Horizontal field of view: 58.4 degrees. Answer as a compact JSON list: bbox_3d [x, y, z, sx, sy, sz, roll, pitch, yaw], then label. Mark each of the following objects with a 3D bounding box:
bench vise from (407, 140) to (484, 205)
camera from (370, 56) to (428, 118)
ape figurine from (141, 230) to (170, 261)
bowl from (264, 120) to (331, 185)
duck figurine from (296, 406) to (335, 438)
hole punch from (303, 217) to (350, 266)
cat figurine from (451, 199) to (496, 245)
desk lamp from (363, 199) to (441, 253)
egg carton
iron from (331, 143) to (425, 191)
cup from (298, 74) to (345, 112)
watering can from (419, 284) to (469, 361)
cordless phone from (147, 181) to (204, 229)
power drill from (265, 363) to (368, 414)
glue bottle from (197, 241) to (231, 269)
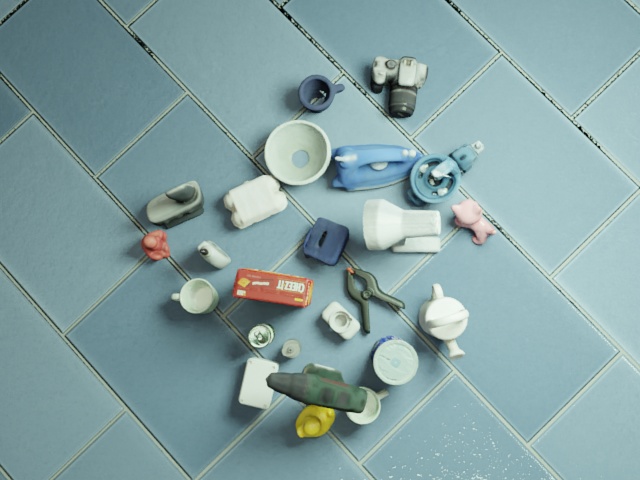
[{"bbox_3d":[0.299,-0.180,1.367,0.121,0.220,0.207,35,87,5],"label":"bench vise"},{"bbox_3d":[0.196,-0.387,1.449,0.143,0.101,0.137,7,85,3],"label":"camera"},{"bbox_3d":[-0.417,0.009,1.437,0.076,0.092,0.078,26,86,4],"label":"ape figurine"},{"bbox_3d":[-0.054,-0.215,1.454,0.167,0.075,0.167,0,85,2],"label":"bowl"},{"bbox_3d":[-0.013,0.444,1.387,0.104,0.086,0.077,-30,84,-1],"label":"duck figurine"},{"bbox_3d":[0.013,0.005,1.424,0.101,0.091,0.109,23,86,4],"label":"hole punch"},{"bbox_3d":[0.379,-0.052,1.404,0.128,0.118,0.067,42,87,5],"label":"cat figurine"},{"bbox_3d":[0.199,-0.031,1.360,0.203,0.213,0.118,0,85,2],"label":"desk lamp"},{"bbox_3d":[-0.164,-0.099,1.450,0.150,0.069,0.107,-26,84,-1],"label":"egg carton"},{"bbox_3d":[0.151,-0.198,1.413,0.258,0.141,0.119,-7,84,1],"label":"iron"},{"bbox_3d":[0.006,-0.365,1.456,0.117,0.095,0.092,-14,84,1],"label":"cup"},{"bbox_3d":[0.298,0.191,1.346,0.101,0.194,0.173,-36,84,-1],"label":"watering can"},{"bbox_3d":[-0.366,-0.096,1.398,0.147,0.185,0.094,-28,84,-1],"label":"cordless phone"},{"bbox_3d":[-0.005,0.343,1.334,0.229,0.208,0.076,13,85,3],"label":"power drill"},{"bbox_3d":[-0.266,0.032,1.389,0.078,0.173,0.037,45,88,5],"label":"glue bottle"}]
